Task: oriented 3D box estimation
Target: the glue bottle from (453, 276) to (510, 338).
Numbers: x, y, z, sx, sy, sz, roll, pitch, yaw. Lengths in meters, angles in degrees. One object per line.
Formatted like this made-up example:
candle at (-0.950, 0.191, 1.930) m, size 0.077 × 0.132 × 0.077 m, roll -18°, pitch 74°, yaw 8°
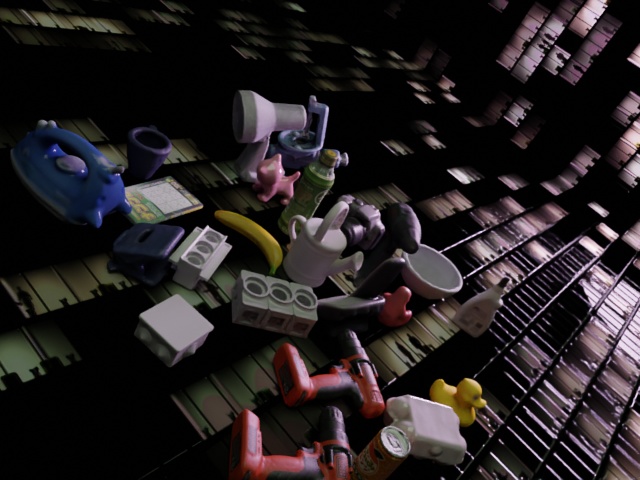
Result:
glue bottle at (0.385, 0.148, 1.329) m, size 0.078 × 0.173 × 0.037 m, roll 37°, pitch 32°, yaw 9°

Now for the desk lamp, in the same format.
desk lamp at (-0.136, -0.250, 1.399) m, size 0.204 × 0.213 × 0.117 m, roll 9°, pitch 38°, yaw -31°

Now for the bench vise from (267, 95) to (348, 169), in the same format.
bench vise at (-0.014, -0.272, 1.525) m, size 0.208 × 0.219 × 0.121 m, roll 7°, pitch 39°, yaw -34°

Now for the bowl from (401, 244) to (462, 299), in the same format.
bowl at (0.257, 0.089, 1.395) m, size 0.168 × 0.074 × 0.167 m, roll 22°, pitch 33°, yaw -15°

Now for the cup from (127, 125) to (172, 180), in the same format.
cup at (-0.373, -0.186, 1.225) m, size 0.092 × 0.095 × 0.117 m, roll 16°, pitch 35°, yaw -22°

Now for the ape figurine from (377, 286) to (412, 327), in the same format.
ape figurine at (0.166, 0.138, 1.235) m, size 0.076 × 0.092 × 0.077 m, roll -9°, pitch 49°, yaw -46°

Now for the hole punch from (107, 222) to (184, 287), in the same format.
hole punch at (-0.307, 0.012, 1.012) m, size 0.101 × 0.091 × 0.109 m, roll 28°, pitch 32°, yaw -5°

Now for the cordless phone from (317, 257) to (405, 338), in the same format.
cordless phone at (0.078, 0.098, 1.129) m, size 0.148 × 0.185 × 0.094 m, roll -7°, pitch 48°, yaw -45°

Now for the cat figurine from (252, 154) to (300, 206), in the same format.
cat figurine at (-0.107, -0.151, 1.378) m, size 0.128 × 0.117 × 0.067 m, roll 5°, pitch 40°, yaw -35°

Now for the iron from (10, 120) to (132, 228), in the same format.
iron at (-0.461, -0.140, 1.044) m, size 0.258 × 0.141 × 0.119 m, roll 36°, pitch 32°, yaw 8°

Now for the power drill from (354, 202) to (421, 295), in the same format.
power drill at (0.156, 0.021, 1.277) m, size 0.076 × 0.208 × 0.229 m, roll 24°, pitch 33°, yaw -11°

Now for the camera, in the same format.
camera at (0.075, -0.043, 1.399) m, size 0.143 × 0.100 × 0.137 m, roll 43°, pitch 34°, yaw 17°

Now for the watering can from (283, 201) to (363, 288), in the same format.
watering can at (0.012, 0.004, 1.194) m, size 0.173 × 0.194 × 0.101 m, roll 28°, pitch 32°, yaw -6°

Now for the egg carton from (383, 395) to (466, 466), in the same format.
egg carton at (0.182, 0.335, 1.001) m, size 0.151 × 0.069 × 0.107 m, roll 20°, pitch 34°, yaw -18°

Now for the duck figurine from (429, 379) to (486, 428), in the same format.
duck figurine at (0.271, 0.301, 1.107) m, size 0.104 × 0.086 × 0.078 m, roll 38°, pitch 33°, yaw 11°
